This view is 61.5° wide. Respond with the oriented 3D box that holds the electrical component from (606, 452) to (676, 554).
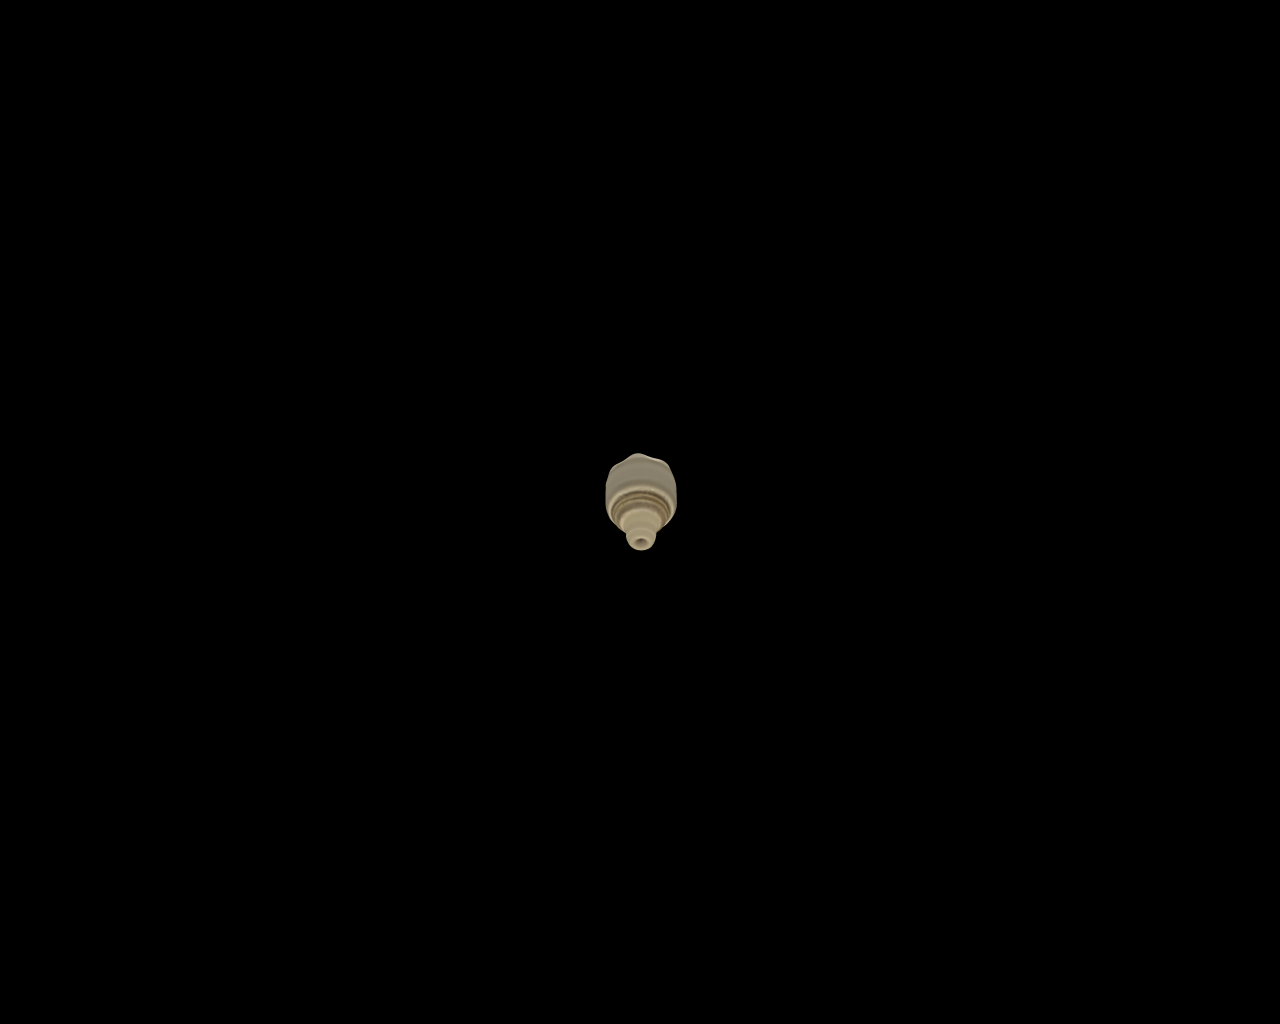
[{"bbox_3d":[0.001,-0.003,0.650,0.043,0.043,0.062,0,45,0],"label":"electrical component"}]
